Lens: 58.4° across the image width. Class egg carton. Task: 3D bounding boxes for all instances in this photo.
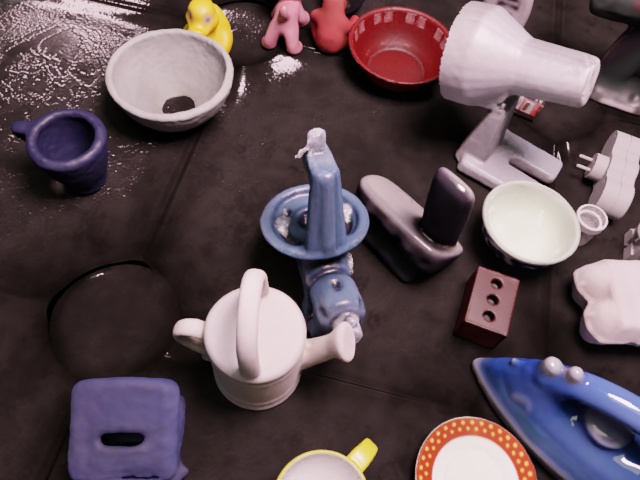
[{"bbox_3d":[0.381,0.078,0.687,0.150,0.069,0.107,2,61,-4],"label":"egg carton"}]

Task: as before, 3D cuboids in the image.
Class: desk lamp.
[{"bbox_3d":[0.243,-0.175,0.731,0.203,0.213,0.118,32,64,13],"label":"desk lamp"}]

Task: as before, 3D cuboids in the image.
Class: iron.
[{"bbox_3d":[0.284,0.182,0.580,0.258,0.141,0.119,34,64,13],"label":"iron"}]

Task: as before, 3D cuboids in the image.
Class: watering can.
[{"bbox_3d":[-0.056,0.095,0.567,0.173,0.194,0.101,-13,63,-12],"label":"watering can"}]

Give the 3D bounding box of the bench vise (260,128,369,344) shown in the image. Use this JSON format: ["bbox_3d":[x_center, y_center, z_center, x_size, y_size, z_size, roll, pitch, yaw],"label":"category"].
[{"bbox_3d":[0.016,-0.003,0.613,0.122,0.220,0.207,-29,67,-19],"label":"bench vise"}]

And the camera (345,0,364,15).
[{"bbox_3d":[0.029,-0.442,0.924,0.143,0.101,0.137,6,61,-1],"label":"camera"}]

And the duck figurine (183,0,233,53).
[{"bbox_3d":[-0.170,-0.321,0.848,0.077,0.086,0.104,11,61,2],"label":"duck figurine"}]

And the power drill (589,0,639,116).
[{"bbox_3d":[0.481,-0.280,0.813,0.229,0.208,0.076,21,62,7],"label":"power drill"}]

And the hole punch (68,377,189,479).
[{"bbox_3d":[-0.186,0.191,0.562,0.108,0.091,0.101,1,61,-5],"label":"hole punch"}]

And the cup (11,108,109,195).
[{"bbox_3d":[-0.314,-0.103,0.710,0.117,0.095,0.092,15,61,3],"label":"cup"}]

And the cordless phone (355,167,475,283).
[{"bbox_3d":[0.112,-0.046,0.665,0.094,0.185,0.147,-40,71,-23],"label":"cordless phone"}]

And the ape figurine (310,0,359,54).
[{"bbox_3d":[0.021,-0.339,0.871,0.077,0.092,0.076,26,62,9],"label":"ape figurine"}]

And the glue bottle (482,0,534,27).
[{"bbox_3d":[0.304,-0.398,0.883,0.078,0.173,0.037,15,61,4],"label":"glue bottle"}]

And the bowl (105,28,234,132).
[{"bbox_3d":[-0.201,-0.207,0.789,0.167,0.075,0.167,2,61,-4],"label":"bowl"}]

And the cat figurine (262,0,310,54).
[{"bbox_3d":[-0.048,-0.369,0.867,0.067,0.118,0.128,8,61,0],"label":"cat figurine"}]
